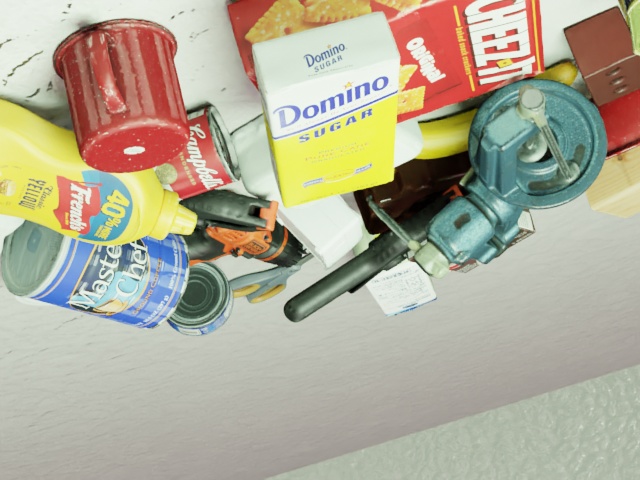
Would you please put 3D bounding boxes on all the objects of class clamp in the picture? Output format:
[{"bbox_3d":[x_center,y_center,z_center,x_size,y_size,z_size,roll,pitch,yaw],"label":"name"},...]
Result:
[{"bbox_3d":[-0.112,-0.029,0.989,0.172,0.039,0.120,11,179,19],"label":"clamp"},{"bbox_3d":[0.062,0.016,1.097,0.210,0.036,0.164,-37,174,32],"label":"clamp"}]

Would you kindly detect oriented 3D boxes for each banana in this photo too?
[{"bbox_3d":[0.154,-0.117,1.029,0.198,0.037,0.069,-18,159,9],"label":"banana"}]

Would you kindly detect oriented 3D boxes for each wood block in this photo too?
[{"bbox_3d":[0.384,-0.111,1.141,0.206,0.091,0.090,-30,156,36],"label":"wood block"}]

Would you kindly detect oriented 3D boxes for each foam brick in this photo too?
[{"bbox_3d":[0.258,-0.164,0.957,0.053,0.051,0.078,-23,159,18],"label":"foam brick"}]

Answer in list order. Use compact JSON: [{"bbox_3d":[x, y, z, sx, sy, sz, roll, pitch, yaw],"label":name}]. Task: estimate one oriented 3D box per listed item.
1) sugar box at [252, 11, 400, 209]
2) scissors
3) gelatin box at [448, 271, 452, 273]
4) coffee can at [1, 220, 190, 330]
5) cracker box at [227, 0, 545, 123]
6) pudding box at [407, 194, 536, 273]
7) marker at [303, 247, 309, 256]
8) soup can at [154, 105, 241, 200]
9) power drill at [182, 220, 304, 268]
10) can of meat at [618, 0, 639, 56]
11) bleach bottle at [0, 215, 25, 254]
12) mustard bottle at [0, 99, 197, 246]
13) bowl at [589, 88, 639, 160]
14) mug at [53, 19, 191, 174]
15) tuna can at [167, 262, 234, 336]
[{"bbox_3d":[0.007,-0.087,0.767,0.093,0.048,0.176,-15,159,-3],"label":"sugar box"},{"bbox_3d":[-0.054,0.037,1.325,0.096,0.016,0.202,-3,157,-31],"label":"scissors"},{"bbox_3d":[0.137,-0.004,1.271,0.030,0.073,0.089,-15,161,-4],"label":"gelatin box"},{"bbox_3d":[-0.207,0.019,0.990,0.103,0.103,0.140,-29,145,34],"label":"coffee can"},{"bbox_3d":[0.058,-0.150,0.809,0.214,0.072,0.164,-18,160,8],"label":"cracker box"},{"bbox_3d":[0.160,-0.007,1.151,0.089,0.039,0.114,11,146,-37],"label":"pudding box"},{"bbox_3d":[-0.008,0.002,1.257,0.020,0.020,0.121,5,152,-45],"label":"marker"},{"bbox_3d":[-0.127,-0.066,0.906,0.102,0.068,0.068,-18,160,7],"label":"soup can"},{"bbox_3d":[-0.125,0.017,1.157,0.188,0.057,0.184,-24,155,15],"label":"power drill"},{"bbox_3d":[0.246,-0.200,0.800,0.057,0.084,0.102,-21,160,14],"label":"can of meat"},{"bbox_3d":[-0.335,0.010,0.968,0.251,0.068,0.102,-33,155,36],"label":"bleach bottle"},{"bbox_3d":[-0.188,-0.042,0.837,0.191,0.058,0.096,19,132,-20],"label":"mustard bottle"},{"bbox_3d":[0.311,-0.131,1.034,0.162,0.055,0.162,-28,-177,1],"label":"bowl"},{"bbox_3d":[-0.142,-0.105,0.767,0.093,0.081,0.117,-15,161,-2],"label":"mug"},{"bbox_3d":[-0.144,0.066,1.230,0.086,0.086,0.034,-15,160,-2],"label":"tuna can"}]
